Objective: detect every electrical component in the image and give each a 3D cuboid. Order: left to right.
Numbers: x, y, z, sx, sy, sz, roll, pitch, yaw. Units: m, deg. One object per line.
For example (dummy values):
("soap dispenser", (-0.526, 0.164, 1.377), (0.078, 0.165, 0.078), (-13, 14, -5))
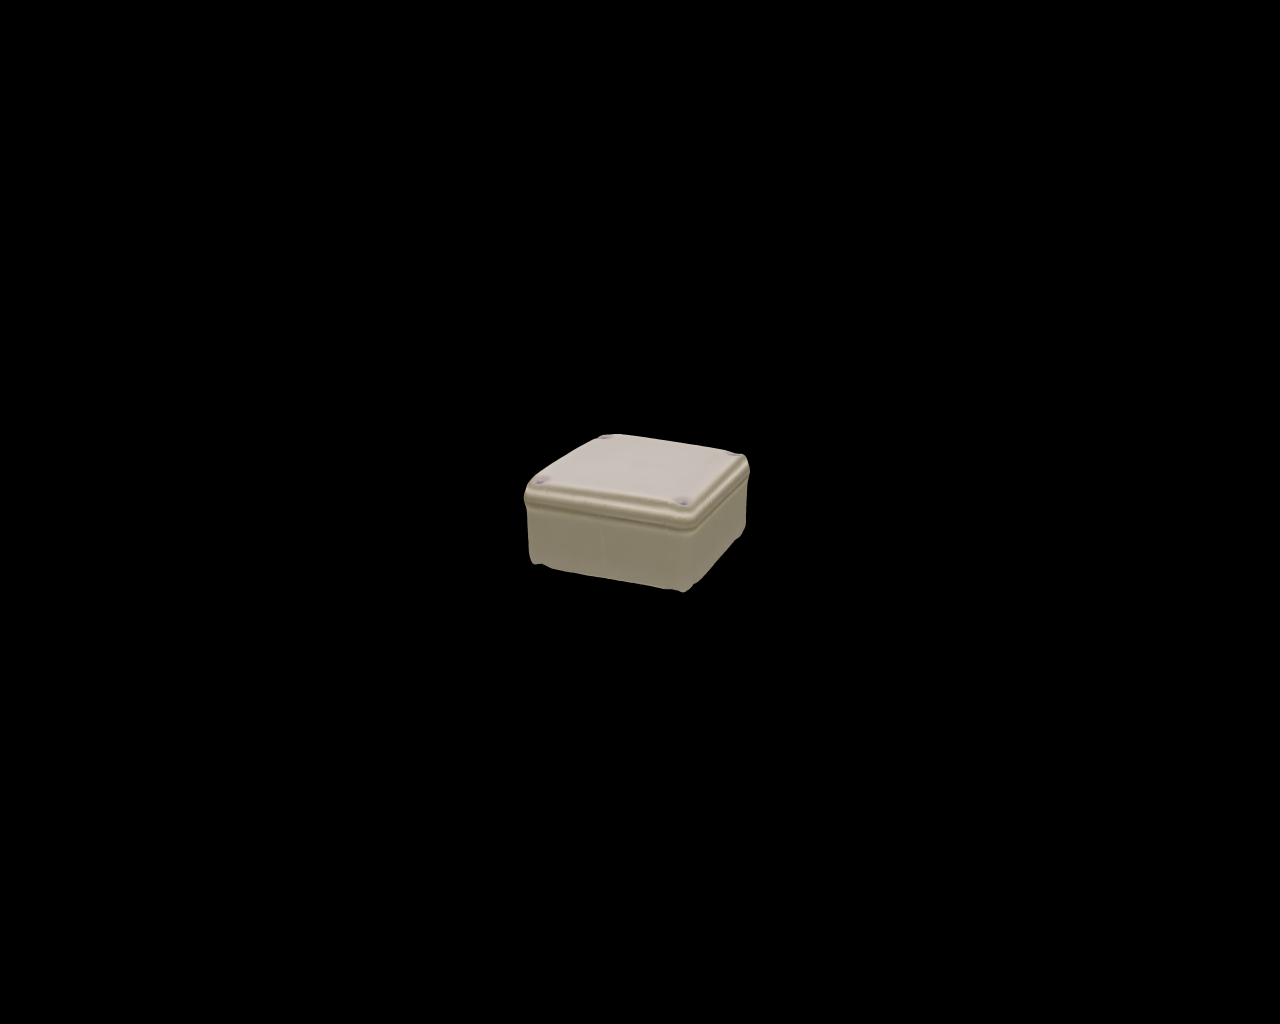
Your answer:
("electrical component", (0.001, -0.003, 0.650), (0.109, 0.056, 0.109), (10, 24, 22))
